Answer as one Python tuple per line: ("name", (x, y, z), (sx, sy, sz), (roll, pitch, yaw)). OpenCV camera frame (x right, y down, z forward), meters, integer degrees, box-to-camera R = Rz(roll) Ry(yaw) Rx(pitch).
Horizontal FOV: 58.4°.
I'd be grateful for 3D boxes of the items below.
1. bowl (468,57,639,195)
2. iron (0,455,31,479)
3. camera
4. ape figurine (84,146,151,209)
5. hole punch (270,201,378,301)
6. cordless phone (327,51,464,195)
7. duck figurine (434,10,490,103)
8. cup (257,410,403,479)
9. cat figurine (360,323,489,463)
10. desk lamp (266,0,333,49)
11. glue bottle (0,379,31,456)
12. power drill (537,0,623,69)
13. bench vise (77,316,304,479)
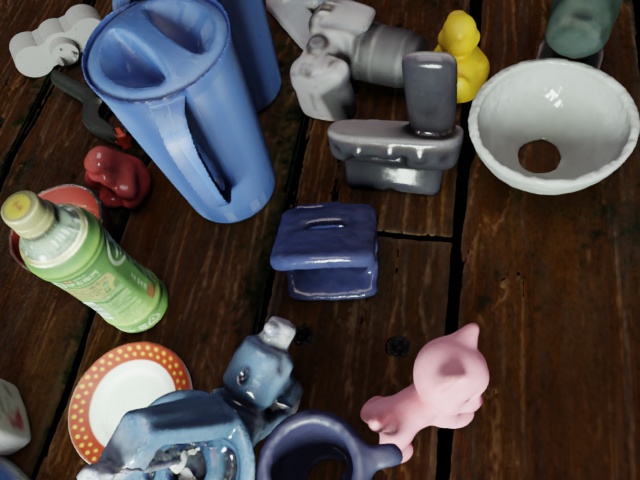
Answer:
("bowl", (0.244, -0.110, 0.617), (0.167, 0.075, 0.167), (-4, 62, 8))
("iron", (-0.339, 0.247, 0.499), (0.257, 0.142, 0.119), (36, 74, 24))
("camera", (0.051, -0.224, 0.696), (0.136, 0.101, 0.143), (17, 67, 18))
("ape figurine", (-0.246, -0.078, 0.678), (0.076, 0.092, 0.077), (-40, 63, -11))
("hole punch", (0.005, 0.002, 0.593), (0.108, 0.091, 0.101), (-3, 62, 9))
("cordless phone", (0.077, -0.134, 0.597), (0.147, 0.185, 0.094), (3, 64, 12))
("duck figurine", (0.165, -0.225, 0.684), (0.077, 0.086, 0.104), (-1, 63, 10))
("cup", (0.014, 0.196, 0.488), (0.117, 0.095, 0.091), (-13, 61, 3))
("cat figurine", (0.094, 0.131, 0.495), (0.128, 0.118, 0.067), (-31, 62, -6))
("desk lamp", (-0.040, -0.395, 0.736), (0.118, 0.214, 0.203), (-32, 62, -7))
("glue bottle", (-0.339, 0.151, 0.530), (0.037, 0.173, 0.078), (-34, 62, -8))
("power drill", (0.286, -0.262, 0.612), (0.075, 0.209, 0.230), (16, 67, 18))
("bench vise", (-0.102, 0.144, 0.465), (0.121, 0.220, 0.207), (9, 65, 15))
